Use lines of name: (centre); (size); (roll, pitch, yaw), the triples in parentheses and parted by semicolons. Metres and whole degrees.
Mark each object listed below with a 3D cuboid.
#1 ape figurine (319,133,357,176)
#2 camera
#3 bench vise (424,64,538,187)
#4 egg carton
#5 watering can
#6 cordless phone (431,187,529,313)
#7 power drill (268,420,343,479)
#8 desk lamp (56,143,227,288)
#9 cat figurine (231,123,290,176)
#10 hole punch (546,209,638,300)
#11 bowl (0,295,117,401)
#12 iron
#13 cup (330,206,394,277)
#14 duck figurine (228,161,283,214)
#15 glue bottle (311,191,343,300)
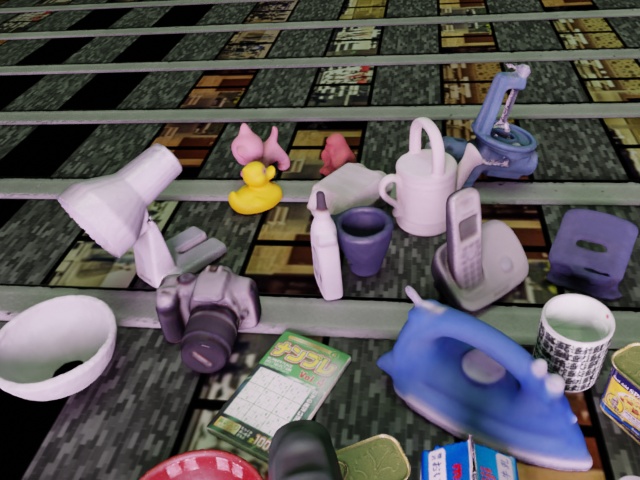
ape figurine: (0.033, -0.167, 1.119); (0.076, 0.092, 0.077); (-4, 38, 2)
camera: (-0.163, 0.106, 0.789); (0.143, 0.101, 0.137); (-1, 38, 6)
bench vise: (0.297, -0.191, 1.011); (0.208, 0.220, 0.121); (-21, 40, -18)
egg carton: (0.054, -0.080, 1.022); (0.107, 0.069, 0.151); (25, 48, 34)
watering can: (0.182, -0.114, 0.948); (0.173, 0.194, 0.100); (-29, 44, -27)
cordless phone: (0.228, -0.002, 0.806); (0.148, 0.185, 0.093); (-28, 43, -26)
power drill: (0.004, 0.276, 0.462); (0.075, 0.209, 0.229); (-11, 38, -6)
desk lamp: (-0.270, -0.030, 0.885); (0.117, 0.214, 0.204); (27, 49, 35)
cat figurine: (-0.125, -0.180, 1.135); (0.067, 0.118, 0.128); (26, 48, 34)
hole punch: (0.396, 0.019, 0.834); (0.108, 0.091, 0.101); (18, 44, 27)
bowl: (-0.349, 0.156, 0.771); (0.167, 0.075, 0.167); (-4, 38, 3)
iron: (0.193, 0.149, 0.653); (0.257, 0.142, 0.119); (25, 47, 33)
cup: (0.056, 0.006, 0.892); (0.117, 0.095, 0.092); (11, 41, 21)
duck figurine: (-0.123, -0.103, 1.062); (0.105, 0.086, 0.077); (-23, 41, -21)
glue bottle: (0.008, 0.003, 0.838); (0.037, 0.173, 0.078); (-12, 38, -7)
